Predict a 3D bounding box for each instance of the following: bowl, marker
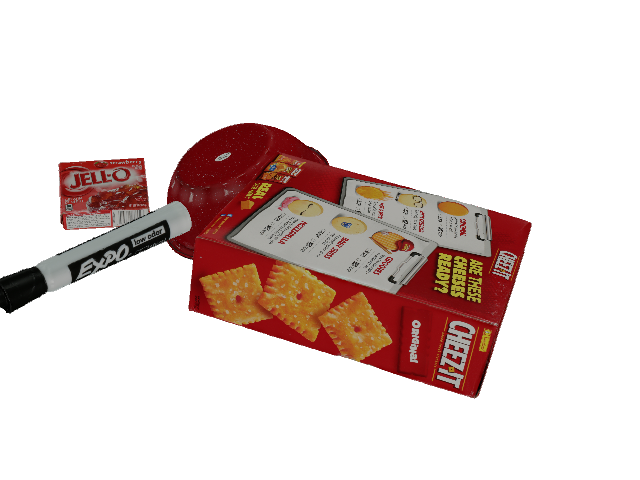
[{"bbox_3d":[-0.075,-0.055,0.942,0.162,0.055,0.162,-16,37,13],"label":"bowl"},{"bbox_3d":[-0.124,0.008,0.581,0.120,0.020,0.020,-27,15,-33],"label":"marker"}]

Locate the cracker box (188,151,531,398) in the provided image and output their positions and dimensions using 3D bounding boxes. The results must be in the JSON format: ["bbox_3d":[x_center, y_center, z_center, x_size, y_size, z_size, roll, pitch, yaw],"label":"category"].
[{"bbox_3d":[0.033,0.019,0.785,0.214,0.072,0.164,17,30,11],"label":"cracker box"}]

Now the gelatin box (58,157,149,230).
[{"bbox_3d":[-0.223,-0.049,1.096,0.089,0.073,0.030,-4,-41,-12],"label":"gelatin box"}]
